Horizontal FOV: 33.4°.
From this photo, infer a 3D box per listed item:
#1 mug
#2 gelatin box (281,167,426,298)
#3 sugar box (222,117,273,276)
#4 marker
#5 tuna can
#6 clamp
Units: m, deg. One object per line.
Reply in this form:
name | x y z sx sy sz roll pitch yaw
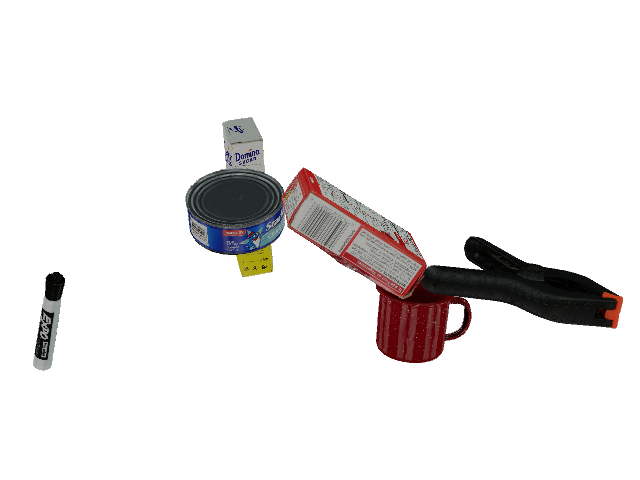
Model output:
mug | 0.121 0.092 1.266 0.117 0.081 0.093 0 23 -8
gelatin box | 0.020 -0.005 0.672 0.089 0.030 0.073 32 11 -12
sugar box | -0.091 -0.054 1.318 0.048 0.176 0.093 -10 24 -8
marker | -0.272 0.081 1.072 0.020 0.121 0.020 12 34 -9
tuna can | -0.074 -0.025 0.932 0.086 0.034 0.086 -1 38 0
clamp | 0.185 0.036 0.960 0.171 0.039 0.120 16 28 16
